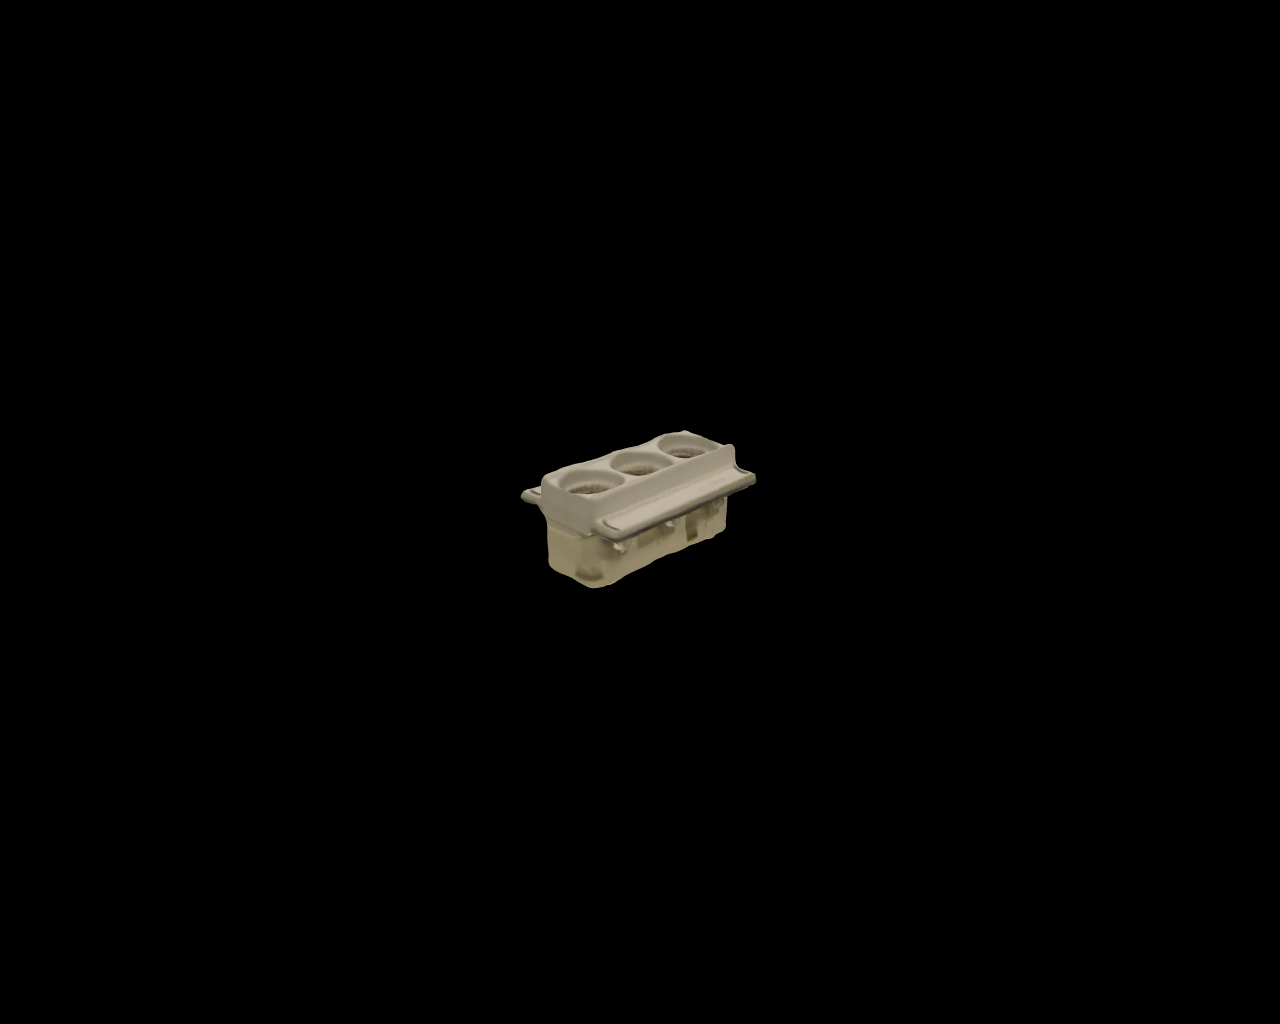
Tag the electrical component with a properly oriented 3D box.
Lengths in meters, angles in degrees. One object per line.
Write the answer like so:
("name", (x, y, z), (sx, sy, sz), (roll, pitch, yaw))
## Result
("electrical component", (0.001, -0.003, 0.650), (0.079, 0.063, 0.121), (22, 32, 40))
